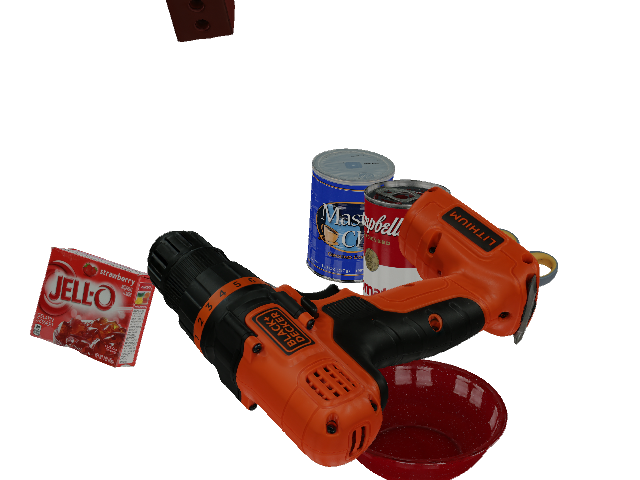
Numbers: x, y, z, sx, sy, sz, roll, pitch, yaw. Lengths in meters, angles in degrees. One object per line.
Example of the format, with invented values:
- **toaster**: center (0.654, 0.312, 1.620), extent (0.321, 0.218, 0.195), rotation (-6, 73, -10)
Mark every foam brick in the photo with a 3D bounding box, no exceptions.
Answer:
- **foam brick**: center (-0.109, -0.223, 0.946), extent (0.053, 0.051, 0.078), rotation (-7, -41, 5)

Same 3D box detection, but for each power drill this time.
- **power drill**: center (0.016, 0.030, 0.610), extent (0.187, 0.057, 0.185), rotation (-23, 47, -30)

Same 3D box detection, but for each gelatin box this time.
- **gelatin box**: center (-0.177, 0.051, 0.829), extent (0.089, 0.073, 0.030), rotation (17, 3, 25)

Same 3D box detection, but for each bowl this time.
- **bowl**: center (0.086, 0.172, 0.967), extent (0.162, 0.055, 0.162), rotation (0, 27, 0)

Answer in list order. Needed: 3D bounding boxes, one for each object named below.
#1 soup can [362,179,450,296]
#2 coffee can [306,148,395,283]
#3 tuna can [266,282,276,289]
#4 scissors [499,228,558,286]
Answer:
- **soup can**: center (0.067, 0.009, 0.849), extent (0.068, 0.102, 0.068), rotation (0, 20, 0)
- **coffee can**: center (0.037, -0.032, 1.341), extent (0.103, 0.140, 0.103), rotation (3, 27, -2)
- **tuna can**: center (-0.082, 0.082, 1.189), extent (0.086, 0.034, 0.086), rotation (1, 36, -1)
- **scissors**: center (0.154, 0.027, 1.095), extent (0.201, 0.016, 0.096), rotation (-7, 41, -28)
